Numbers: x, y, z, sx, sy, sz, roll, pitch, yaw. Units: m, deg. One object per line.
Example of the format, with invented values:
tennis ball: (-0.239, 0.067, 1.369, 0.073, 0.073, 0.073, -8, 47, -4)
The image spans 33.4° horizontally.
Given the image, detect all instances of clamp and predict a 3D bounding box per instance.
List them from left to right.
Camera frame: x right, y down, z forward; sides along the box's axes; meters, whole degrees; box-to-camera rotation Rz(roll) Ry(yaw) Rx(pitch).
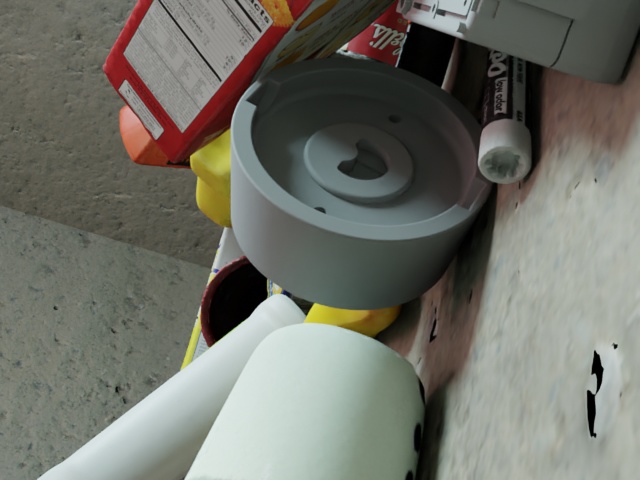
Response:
clamp: (0.048, -0.068, 0.575, 0.120, 0.039, 0.171, 128, 159, -67)

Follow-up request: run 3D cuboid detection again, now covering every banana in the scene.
banana: (0.010, 0.060, 0.581, 0.198, 0.037, 0.069, 114, 164, -51)

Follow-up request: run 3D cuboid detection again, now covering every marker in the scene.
marker: (0.075, -0.070, 0.422, 0.020, 0.020, 0.121, 113, 171, -47)

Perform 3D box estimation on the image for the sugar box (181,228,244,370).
sugar box: (-0.055, 0.062, 0.898, 0.048, 0.093, 0.176, 147, 140, -80)

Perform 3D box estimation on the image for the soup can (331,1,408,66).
soup can: (0.046, -0.167, 0.727, 0.068, 0.068, 0.102, -122, 49, -82)

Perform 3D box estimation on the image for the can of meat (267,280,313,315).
can of meat: (-0.005, 0.001, 0.714, 0.084, 0.057, 0.102, 114, 157, -61)

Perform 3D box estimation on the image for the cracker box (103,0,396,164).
cracker box: (0.002, -0.137, 0.485, 0.164, 0.072, 0.214, -40, 2, -30)

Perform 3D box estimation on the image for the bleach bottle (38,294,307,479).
bleach bottle: (-0.109, 0.134, 0.658, 0.250, 0.068, 0.103, -34, -11, -22)

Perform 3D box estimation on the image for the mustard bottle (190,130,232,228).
mustard bottle: (-0.051, -0.057, 0.782, 0.096, 0.058, 0.192, -52, -5, -15)

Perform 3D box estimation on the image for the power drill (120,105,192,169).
power drill: (-0.070, -0.116, 0.805, 0.188, 0.184, 0.057, -28, 70, 41)

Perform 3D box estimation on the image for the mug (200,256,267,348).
mug: (-0.039, 0.067, 0.830, 0.081, 0.093, 0.117, -126, 16, -89)
